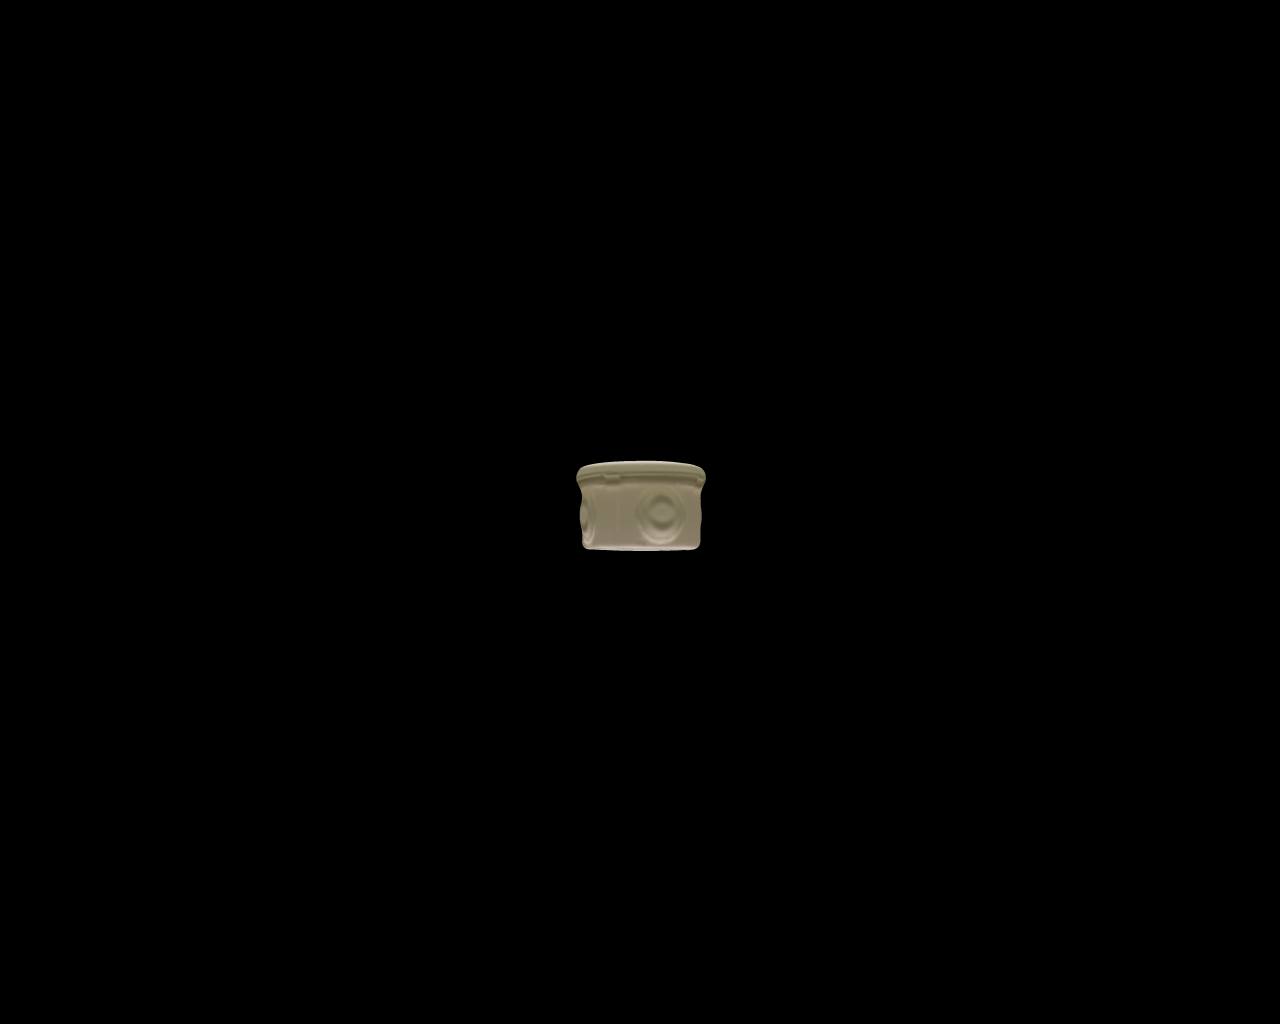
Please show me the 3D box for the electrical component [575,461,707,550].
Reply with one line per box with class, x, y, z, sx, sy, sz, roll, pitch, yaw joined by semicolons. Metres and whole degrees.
electrical component;0.001;-0.003;0.650;0.080;0.051;0.080;0;-3;0
